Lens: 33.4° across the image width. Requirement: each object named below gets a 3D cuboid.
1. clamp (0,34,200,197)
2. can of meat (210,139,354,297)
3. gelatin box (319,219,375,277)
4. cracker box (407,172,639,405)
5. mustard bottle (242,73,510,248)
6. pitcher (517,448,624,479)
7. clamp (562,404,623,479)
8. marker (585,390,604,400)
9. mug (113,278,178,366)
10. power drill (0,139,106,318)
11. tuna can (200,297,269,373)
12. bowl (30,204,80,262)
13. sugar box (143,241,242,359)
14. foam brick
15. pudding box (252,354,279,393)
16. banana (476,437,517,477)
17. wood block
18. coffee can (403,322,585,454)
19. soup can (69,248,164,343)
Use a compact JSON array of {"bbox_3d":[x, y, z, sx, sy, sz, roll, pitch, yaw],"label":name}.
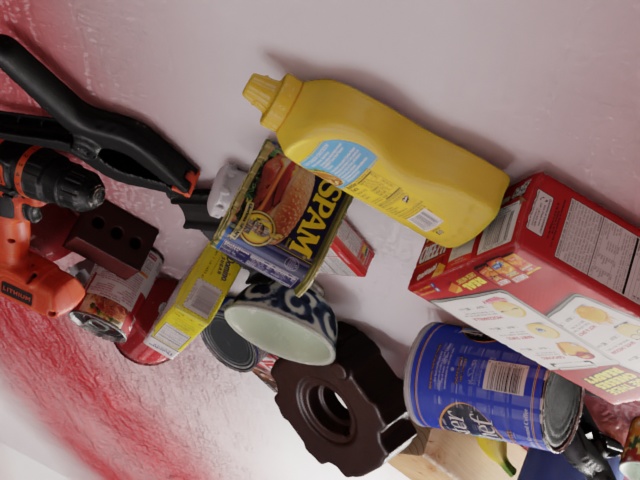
[{"bbox_3d":[-0.202,-0.097,0.923,0.210,0.036,0.165,23,156,-5],"label":"clamp"},{"bbox_3d":[-0.029,-0.019,0.853,0.084,0.102,0.057,28,157,-6],"label":"can of meat"},{"bbox_3d":[-0.006,0.001,0.963,0.089,0.030,0.073,5,151,36],"label":"gelatin box"},{"bbox_3d":[0.199,0.043,0.814,0.213,0.072,0.164,28,157,-13],"label":"cracker box"},{"bbox_3d":[0.032,-0.064,0.757,0.191,0.058,0.096,28,161,-11],"label":"mustard bottle"},{"bbox_3d":[0.261,0.345,1.174,0.145,0.242,0.149,14,155,19],"label":"pitcher"},{"bbox_3d":[0.276,0.209,1.091,0.039,0.120,0.171,-26,112,18],"label":"clamp"},{"bbox_3d":[0.227,0.134,1.043,0.121,0.020,0.020,12,154,24],"label":"marker"},{"bbox_3d":[-0.181,0.094,1.256,0.117,0.093,0.082,4,158,-23],"label":"mug"},{"bbox_3d":[-0.281,-0.016,1.058,0.185,0.057,0.188,22,130,25],"label":"power drill"},{"bbox_3d":[-0.096,0.108,1.220,0.086,0.033,0.086,25,136,27],"label":"tuna can"},{"bbox_3d":[-0.337,-0.018,1.189,0.162,0.055,0.162,19,156,9],"label":"bowl"},{"bbox_3d":[-0.132,0.063,1.125,0.048,0.093,0.176,31,156,-5],"label":"sugar box"},{"bbox_3d":[-0.219,-0.002,1.120,0.078,0.053,0.051,30,155,-17],"label":"foam brick"},{"bbox_3d":[-0.044,0.149,1.293,0.090,0.039,0.113,3,149,39],"label":"pudding box"},{"bbox_3d":[0.202,0.196,1.163,0.070,0.037,0.198,27,151,17],"label":"banana"},{"bbox_3d":[0.160,0.255,1.267,0.090,0.090,0.205,-4,145,46],"label":"wood block"},{"bbox_3d":[0.164,0.136,1.000,0.141,0.102,0.102,6,151,34],"label":"coffee can"},{"bbox_3d":[-0.223,0.053,1.175,0.068,0.102,0.068,19,156,9],"label":"soup can"}]
